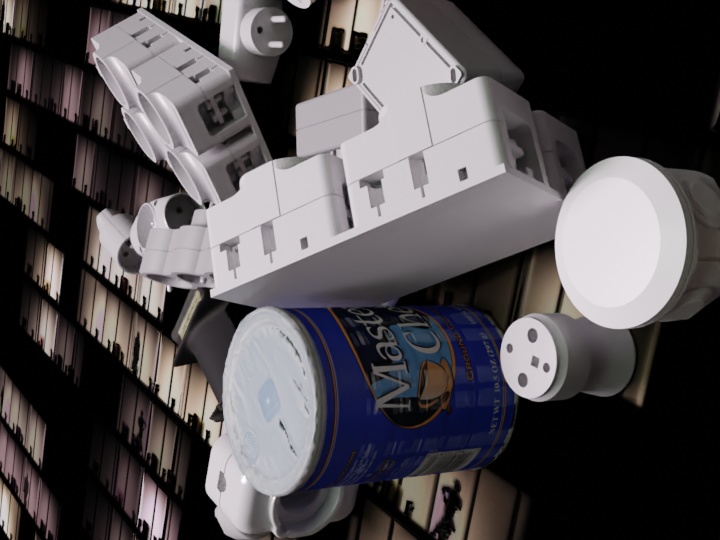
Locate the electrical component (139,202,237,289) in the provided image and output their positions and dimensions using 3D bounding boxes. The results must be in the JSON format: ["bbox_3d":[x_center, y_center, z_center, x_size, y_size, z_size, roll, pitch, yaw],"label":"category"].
[{"bbox_3d":[-0.121,-0.026,0.871,0.138,0.052,0.073,-1,72,45],"label":"electrical component"}]

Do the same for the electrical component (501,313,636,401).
[{"bbox_3d":[0.106,0.044,0.550,0.045,0.055,0.045,-1,89,56],"label":"electrical component"}]

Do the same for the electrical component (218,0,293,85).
[{"bbox_3d":[-0.077,-0.183,0.830,0.079,0.044,0.077,17,104,54],"label":"electrical component"}]

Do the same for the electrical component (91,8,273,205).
[{"bbox_3d":[-0.148,-0.131,0.874,0.186,0.060,0.105,39,158,49],"label":"electrical component"}]

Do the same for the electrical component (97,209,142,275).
[{"bbox_3d":[-0.231,-0.032,1.052,0.081,0.043,0.043,38,120,49],"label":"electrical component"}]

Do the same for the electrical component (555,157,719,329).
[{"bbox_3d":[0.136,-0.013,0.511,0.080,0.051,0.080,-1,89,56],"label":"electrical component"}]

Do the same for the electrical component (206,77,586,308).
[{"bbox_3d":[0.019,-0.033,0.585,0.186,0.105,0.060,-22,67,32],"label":"electrical component"}]

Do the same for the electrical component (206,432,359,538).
[{"bbox_3d":[-0.050,0.145,0.740,0.059,0.095,0.053,31,115,51],"label":"electrical component"}]

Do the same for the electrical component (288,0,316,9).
[{"bbox_3d":[-0.081,-0.226,0.783,0.138,0.074,0.052,35,162,36],"label":"electrical component"}]

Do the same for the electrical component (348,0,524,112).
[{"bbox_3d":[0.050,-0.110,0.635,0.096,0.061,0.061,53,131,31],"label":"electrical component"}]

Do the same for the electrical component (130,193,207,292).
[{"bbox_3d":[-0.170,-0.021,0.963,0.077,0.044,0.079,-22,71,53],"label":"electrical component"}]

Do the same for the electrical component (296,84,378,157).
[{"bbox_3d":[-0.001,-0.079,0.716,0.083,0.047,0.075,-6,85,55],"label":"electrical component"}]

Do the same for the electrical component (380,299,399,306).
[{"bbox_3d":[0.000,0.000,0.705,0.057,0.058,0.078,-59,44,40],"label":"electrical component"}]

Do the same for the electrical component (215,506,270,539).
[{"bbox_3d":[-0.081,0.186,0.832,0.062,0.043,0.043,-20,73,53],"label":"electrical component"}]
